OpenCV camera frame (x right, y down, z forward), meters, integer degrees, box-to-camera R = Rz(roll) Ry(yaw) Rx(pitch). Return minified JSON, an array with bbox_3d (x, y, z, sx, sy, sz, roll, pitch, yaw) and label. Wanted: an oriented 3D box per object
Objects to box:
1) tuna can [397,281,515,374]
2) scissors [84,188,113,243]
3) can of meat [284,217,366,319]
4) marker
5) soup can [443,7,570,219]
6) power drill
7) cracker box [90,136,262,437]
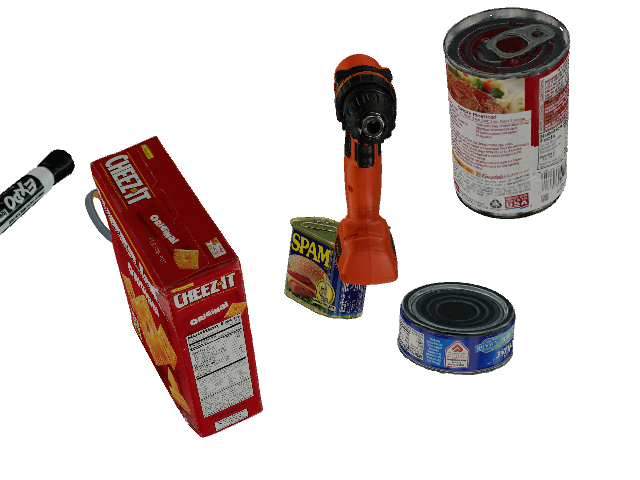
[{"bbox_3d":[0.100,0.063,0.787,0.086,0.034,0.086,1,24,0],"label":"tuna can"},{"bbox_3d":[-0.186,0.015,1.203,0.016,0.201,0.096,-28,19,36],"label":"scissors"},{"bbox_3d":[0.007,0.029,1.135,0.057,0.084,0.102,-5,20,-37],"label":"can of meat"},{"bbox_3d":[-0.187,-0.024,0.654,0.020,0.020,0.121,0,30,22],"label":"marker"},{"bbox_3d":[0.107,-0.071,0.609,0.068,0.102,0.068,-6,42,5],"label":"soup can"},{"bbox_3d":[0.041,-0.060,0.940,0.057,0.188,0.184,0,22,0],"label":"power drill"},{"bbox_3d":[-0.123,0.045,0.920,0.072,0.214,0.164,-24,51,-17],"label":"cracker box"}]
